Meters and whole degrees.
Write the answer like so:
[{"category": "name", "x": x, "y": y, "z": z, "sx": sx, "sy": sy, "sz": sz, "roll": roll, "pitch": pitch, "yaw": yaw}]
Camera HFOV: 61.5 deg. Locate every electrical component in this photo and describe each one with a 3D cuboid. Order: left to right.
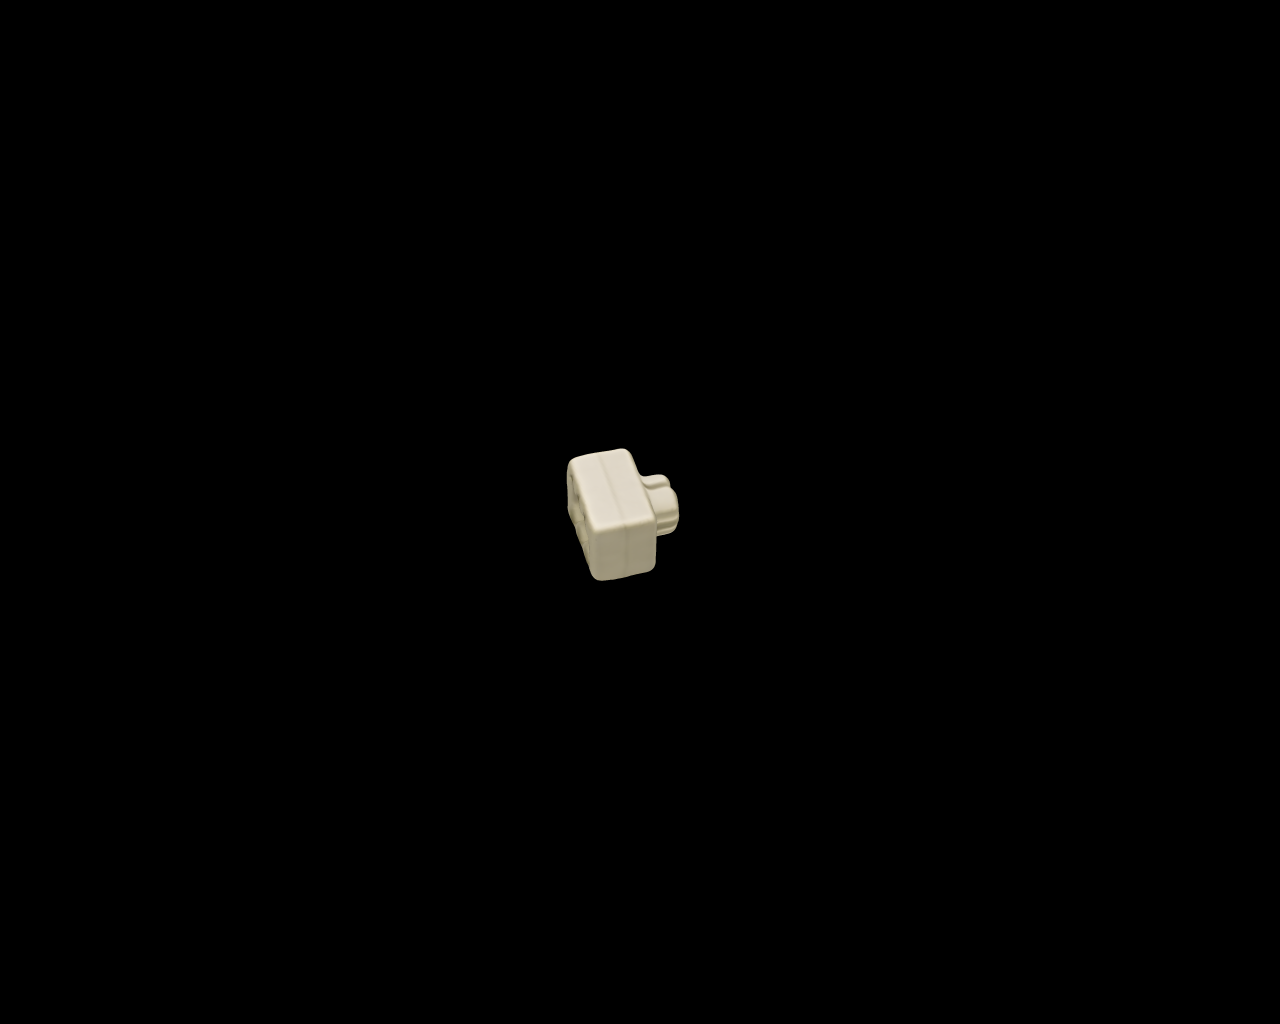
[{"category": "electrical component", "x": 0.001, "y": -0.003, "z": 0.650, "sx": 0.077, "sy": 0.047, "sz": 0.066, "roll": -11, "pitch": 47, "yaw": -11}]
